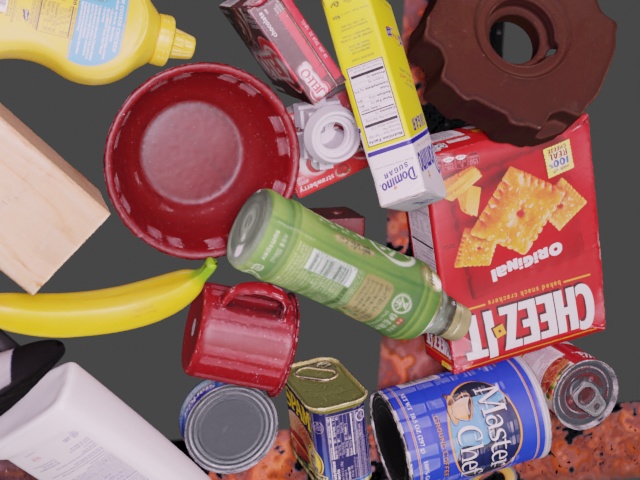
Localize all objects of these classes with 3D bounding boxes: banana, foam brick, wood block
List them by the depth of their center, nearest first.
[{"bbox_3d":[-0.270,-0.065,0.809,0.090,0.091,0.206,-47,113,-2],"label":"wood block"},{"bbox_3d":[-0.181,0.050,0.877,0.197,0.037,0.070,-12,137,-11],"label":"banana"},{"bbox_3d":[-0.006,0.001,0.934,0.078,0.053,0.051,-3,104,-19],"label":"foam brick"}]

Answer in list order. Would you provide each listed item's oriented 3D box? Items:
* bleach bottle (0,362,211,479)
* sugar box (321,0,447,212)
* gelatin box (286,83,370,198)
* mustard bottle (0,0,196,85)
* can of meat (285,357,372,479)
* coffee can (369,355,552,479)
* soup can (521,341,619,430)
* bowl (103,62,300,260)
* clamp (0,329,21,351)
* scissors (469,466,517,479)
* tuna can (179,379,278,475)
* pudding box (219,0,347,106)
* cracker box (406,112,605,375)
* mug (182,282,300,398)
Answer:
[{"bbox_3d":[-0.160,0.212,0.926,0.103,0.068,0.250,-31,121,23],"label":"bleach bottle"},{"bbox_3d":[0.054,-0.113,0.867,0.048,0.093,0.176,-20,84,17],"label":"sugar box"},{"bbox_3d":[0.006,-0.088,0.927,0.089,0.030,0.073,-24,110,-11],"label":"gelatin box"},{"bbox_3d":[-0.189,-0.172,0.824,0.191,0.058,0.096,11,82,-21],"label":"mustard bottle"},{"bbox_3d":[0.006,0.163,0.953,0.057,0.102,0.084,-12,109,-17],"label":"can of meat"},{"bbox_3d":[0.129,0.171,0.992,0.140,0.103,0.103,-14,107,-13],"label":"coffee can"},{"bbox_3d":[0.227,0.130,1.016,0.068,0.102,0.068,-4,104,-17],"label":"soup can"},{"bbox_3d":[-0.101,-0.068,0.883,0.162,0.055,0.162,-4,105,-17],"label":"bowl"},{"bbox_3d":[-0.323,0.035,0.845,0.164,0.036,0.210,-6,109,-19],"label":"clamp"},{"bbox_3d":[0.115,0.260,1.059,0.201,0.016,0.096,-40,111,-5],"label":"scissors"},{"bbox_3d":[-0.083,0.164,0.959,0.086,0.034,0.086,-4,105,-17],"label":"tuna can"},{"bbox_3d":[-0.031,-0.158,0.852,0.039,0.113,0.090,-36,111,-4],"label":"pudding box"},{"bbox_3d":[0.170,-0.001,0.981,0.164,0.072,0.214,-14,108,-14],"label":"cracker box"},{"bbox_3d":[-0.066,0.075,0.905,0.081,0.093,0.117,13,139,-16],"label":"mug"}]
